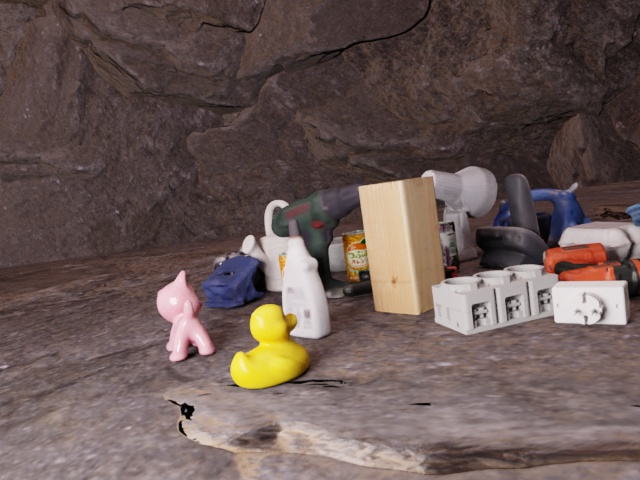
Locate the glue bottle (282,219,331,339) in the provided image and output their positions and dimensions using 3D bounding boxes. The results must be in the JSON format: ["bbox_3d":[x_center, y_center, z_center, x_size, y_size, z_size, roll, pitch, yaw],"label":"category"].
[{"bbox_3d":[-0.027,0.055,0.835,0.037,0.173,0.077,-13,8,-43],"label":"glue bottle"}]

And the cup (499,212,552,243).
[{"bbox_3d":[0.432,-0.006,1.211,0.092,0.095,0.117,-12,7,-37],"label":"cup"}]

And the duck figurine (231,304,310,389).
[{"bbox_3d":[-0.061,0.120,0.673,0.077,0.086,0.105,-2,8,43],"label":"duck figurine"}]

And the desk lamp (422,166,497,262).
[{"bbox_3d":[0.308,-0.061,1.319,0.204,0.213,0.117,-11,7,-30],"label":"desk lamp"}]

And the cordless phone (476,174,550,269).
[{"bbox_3d":[0.378,-0.038,1.148,0.094,0.185,0.147,-11,7,-30],"label":"cordless phone"}]

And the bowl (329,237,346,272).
[{"bbox_3d":[0.053,0.036,1.406,0.167,0.075,0.167,-8,6,1],"label":"bowl"}]

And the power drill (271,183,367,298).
[{"bbox_3d":[0.010,0.004,1.110,0.228,0.208,0.076,-4,7,35],"label":"power drill"}]

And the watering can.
[{"bbox_3d":[-0.086,0.010,1.252,0.100,0.194,0.173,-5,7,28],"label":"watering can"}]

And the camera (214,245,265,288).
[{"bbox_3d":[-0.175,0.064,1.303,0.143,0.101,0.137,-8,6,0],"label":"camera"}]

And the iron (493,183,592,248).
[{"bbox_3d":[0.508,-0.057,1.374,0.257,0.141,0.119,-2,8,45],"label":"iron"}]

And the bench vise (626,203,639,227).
[{"bbox_3d":[0.585,-0.065,0.958,0.121,0.220,0.208,-6,6,19],"label":"bench vise"}]

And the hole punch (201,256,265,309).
[{"bbox_3d":[-0.178,0.084,1.159,0.108,0.091,0.101,-4,7,36],"label":"hole punch"}]

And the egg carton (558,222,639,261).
[{"bbox_3d":[0.536,0.005,1.083,0.107,0.069,0.150,-10,6,-22],"label":"egg carton"}]

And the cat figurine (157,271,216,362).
[{"bbox_3d":[-0.202,0.106,0.844,0.067,0.118,0.127,-10,6,-22],"label":"cat figurine"}]
